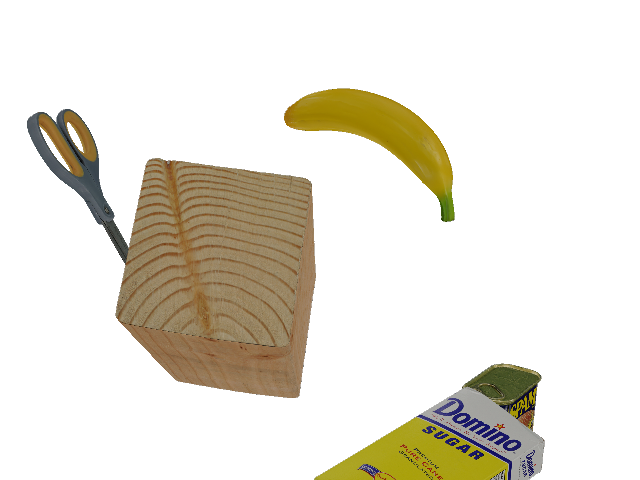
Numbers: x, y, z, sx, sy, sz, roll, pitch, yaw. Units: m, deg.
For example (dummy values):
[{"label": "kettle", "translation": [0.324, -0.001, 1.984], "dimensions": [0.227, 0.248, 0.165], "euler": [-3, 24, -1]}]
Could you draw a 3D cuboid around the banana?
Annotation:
[{"label": "banana", "translation": [0.043, -0.089, 0.899], "dimensions": [0.198, 0.070, 0.037], "euler": [36, 23, 34]}]

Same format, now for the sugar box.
[{"label": "sugar box", "translation": [0.091, 0.193, 0.883], "dimensions": [0.176, 0.048, 0.093], "euler": [-28, 42, -28]}]

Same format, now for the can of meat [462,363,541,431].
[{"label": "can of meat", "translation": [0.188, 0.187, 1.120], "dimensions": [0.058, 0.084, 0.101], "euler": [12, 18, 32]}]

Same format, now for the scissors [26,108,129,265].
[{"label": "scissors", "translation": [-0.203, -0.041, 0.996], "dimensions": [0.016, 0.201, 0.096], "euler": [-24, 27, 19]}]

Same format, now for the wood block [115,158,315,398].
[{"label": "wood block", "translation": [-0.053, 0.032, 0.637], "dimensions": [0.090, 0.091, 0.206], "euler": [8, -15, 3]}]
